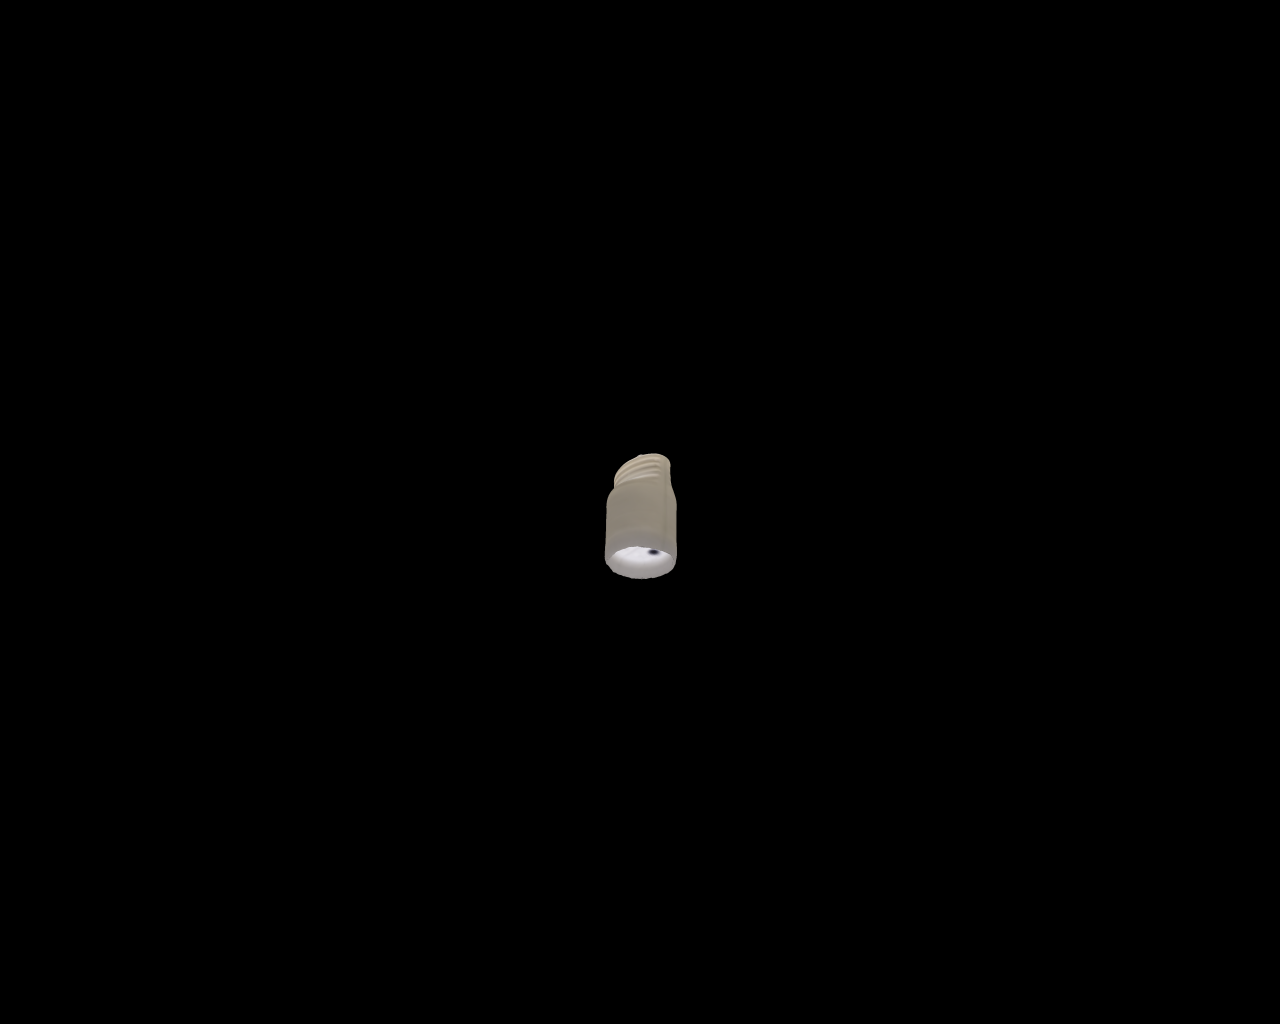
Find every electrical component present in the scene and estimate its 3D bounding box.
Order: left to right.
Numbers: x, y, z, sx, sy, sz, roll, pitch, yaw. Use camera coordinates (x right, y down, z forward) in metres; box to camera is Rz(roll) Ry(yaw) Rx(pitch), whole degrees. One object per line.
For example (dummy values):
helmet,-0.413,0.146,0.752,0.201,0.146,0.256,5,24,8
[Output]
electrical component,0.001,-0.003,0.650,0.043,0.081,0.043,0,-33,0
